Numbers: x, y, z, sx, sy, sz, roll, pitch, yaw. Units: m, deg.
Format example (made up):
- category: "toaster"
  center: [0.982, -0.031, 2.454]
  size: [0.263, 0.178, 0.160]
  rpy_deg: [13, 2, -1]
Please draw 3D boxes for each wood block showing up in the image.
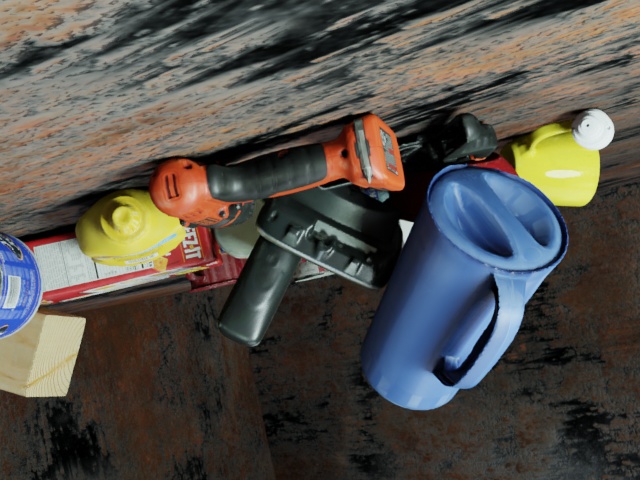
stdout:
- category: "wood block"
  center: [-0.376, 0.103, 1.164]
  size: [0.206, 0.090, 0.090]
  rpy_deg: [13, 176, 17]

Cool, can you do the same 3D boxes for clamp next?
- category: "clamp"
  center: [0.112, -0.085, 0.980]
  size: [0.165, 0.036, 0.209]
  rpy_deg: [-16, 178, 39]

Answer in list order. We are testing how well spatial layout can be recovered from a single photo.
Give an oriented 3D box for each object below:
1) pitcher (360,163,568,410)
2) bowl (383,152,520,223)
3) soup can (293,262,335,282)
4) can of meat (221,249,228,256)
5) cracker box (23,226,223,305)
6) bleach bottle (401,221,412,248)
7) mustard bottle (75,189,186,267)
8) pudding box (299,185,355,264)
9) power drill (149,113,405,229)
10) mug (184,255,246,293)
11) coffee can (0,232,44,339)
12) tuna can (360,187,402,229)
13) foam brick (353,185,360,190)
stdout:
- category: "pitcher"
  center: [0.124, 0.062, 1.004]
  size: [0.149, 0.145, 0.243]
  rpy_deg: [-36, 158, -42]
- category: "bowl"
  center: [0.144, -0.061, 1.118]
  size: [0.162, 0.055, 0.162]
  rpy_deg: [-2, -165, 0]
- category: "soup can"
  center: [-0.012, -0.003, 1.362]
  size: [0.068, 0.102, 0.068]
  rpy_deg: [-13, 176, -1]
- category: "can of meat"
  center: [-0.091, -0.013, 1.310]
  size: [0.084, 0.057, 0.101]
  rpy_deg: [-11, 178, 39]
- category: "cracker box"
  center: [-0.221, 0.016, 1.180]
  size: [0.213, 0.072, 0.164]
  rpy_deg: [-13, 178, -3]
- category: "bleach bottle"
  center: [0.215, -0.057, 1.374]
  size: [0.251, 0.068, 0.102]
  rpy_deg: [-25, 170, 1]
- category: "mustard bottle"
  center: [-0.173, -0.011, 0.977]
  size: [0.096, 0.058, 0.192]
  rpy_deg: [-14, 177, -7]
- category: "pudding box"
  center: [-0.008, -0.019, 1.265]
  size: [0.113, 0.039, 0.090]
  rpy_deg: [-11, 133, -45]
- category: "power drill"
  center: [-0.028, -0.049, 0.879]
  size: [0.188, 0.057, 0.184]
  rpy_deg: [-13, 176, 12]
- category: "mug"
  center: [-0.155, 0.026, 1.493]
  size: [0.093, 0.081, 0.117]
  rpy_deg: [-15, 176, 35]
- category: "coffee can"
  center: [-0.307, 0.038, 0.927]
  size: [0.103, 0.103, 0.140]
  rpy_deg: [-12, 177, -2]
- category: "tuna can"
  center: [0.069, -0.037, 1.224]
  size: [0.034, 0.086, 0.086]
  rpy_deg: [-15, 177, 2]
- category: "foam brick"
  center: [0.062, -0.048, 1.320]
  size: [0.052, 0.051, 0.078]
  rpy_deg: [-9, 174, -30]
